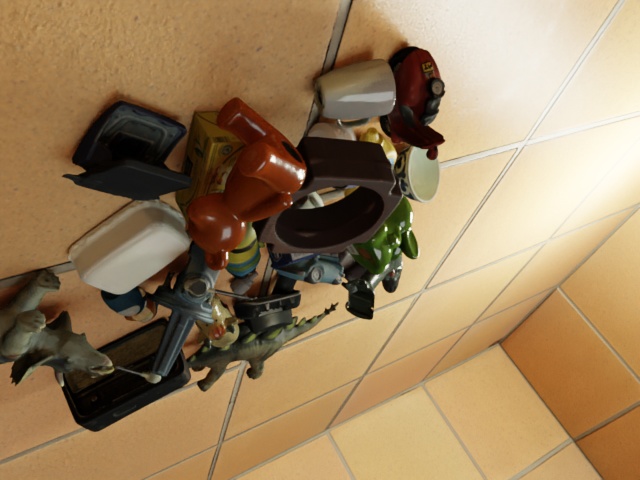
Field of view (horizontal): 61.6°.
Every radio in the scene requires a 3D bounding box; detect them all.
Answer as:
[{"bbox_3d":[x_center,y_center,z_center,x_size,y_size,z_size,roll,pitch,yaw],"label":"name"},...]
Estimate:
[{"bbox_3d":[-0.380,0.267,1.060,0.230,0.131,0.073,-27,153,-12],"label":"radio"}]

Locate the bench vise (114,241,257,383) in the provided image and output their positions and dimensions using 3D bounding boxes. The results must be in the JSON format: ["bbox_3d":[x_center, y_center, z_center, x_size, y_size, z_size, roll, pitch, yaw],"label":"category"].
[{"bbox_3d":[-0.228,0.126,0.890,0.129,0.224,0.240,27,80,-26],"label":"bench vise"}]

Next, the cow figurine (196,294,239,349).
[{"bbox_3d":[-0.212,0.166,1.079,0.085,0.127,0.194,-31,155,-11],"label":"cow figurine"}]

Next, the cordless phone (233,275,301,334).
[{"bbox_3d":[-0.100,0.104,1.170,0.146,0.089,0.184,-9,133,-38],"label":"cordless phone"}]

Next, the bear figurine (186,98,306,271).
[{"bbox_3d":[-0.117,-0.060,0.684,0.196,0.120,0.131,-37,147,18],"label":"bear figurine"}]

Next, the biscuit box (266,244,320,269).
[{"bbox_3d":[-0.002,-0.003,1.004,0.202,0.059,0.063,-16,178,-37],"label":"biscuit box"}]

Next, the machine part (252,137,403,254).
[{"bbox_3d":[0.006,-0.064,0.825,0.201,0.087,0.201,0,149,-26],"label":"machine part"}]

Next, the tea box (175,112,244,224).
[{"bbox_3d":[-0.143,-0.100,0.782,0.098,0.068,0.169,-11,143,-36],"label":"tea box"}]

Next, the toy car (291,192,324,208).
[{"bbox_3d":[-0.056,-0.082,0.918,0.073,0.056,0.201,-37,153,8],"label":"toy car"}]

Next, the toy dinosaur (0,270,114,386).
[{"bbox_3d":[-0.504,0.143,0.759,0.404,0.131,0.192,6,133,-42],"label":"toy dinosaur"}]

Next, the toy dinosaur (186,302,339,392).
[{"bbox_3d":[-0.153,0.243,1.297,0.471,0.105,0.198,-13,144,-41],"label":"toy dinosaur"}]

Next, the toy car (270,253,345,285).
[{"bbox_3d":[-0.014,0.034,1.098,0.161,0.109,0.102,8,95,-48],"label":"toy car"}]

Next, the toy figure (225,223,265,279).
[{"bbox_3d":[-0.142,0.006,0.933,0.180,0.089,0.082,83,27,-55],"label":"toy figure"}]

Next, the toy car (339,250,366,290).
[{"bbox_3d":[0.069,0.066,1.293,0.089,0.053,0.202,-54,154,-4],"label":"toy car"}]

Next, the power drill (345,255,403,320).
[{"bbox_3d":[0.141,0.096,1.288,0.207,0.086,0.231,-42,144,-38],"label":"power drill"}]

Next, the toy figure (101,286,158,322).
[{"bbox_3d":[-0.330,0.112,0.949,0.064,0.058,0.154,4,157,13],"label":"toy figure"}]

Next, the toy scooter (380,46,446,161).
[{"bbox_3d":[0.157,-0.205,0.858,0.075,0.135,0.183,-20,149,-19],"label":"toy scooter"}]

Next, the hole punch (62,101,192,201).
[{"bbox_3d":[-0.236,-0.106,0.678,0.116,0.092,0.142,-14,168,32],"label":"hole punch"}]

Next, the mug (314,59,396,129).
[{"bbox_3d":[0.045,-0.212,0.801,0.107,0.081,0.109,-11,152,-16],"label":"mug"}]

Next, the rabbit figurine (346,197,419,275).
[{"bbox_3d":[0.151,-0.017,1.148,0.170,0.121,0.159,-47,114,-23],"label":"rabbit figurine"}]
